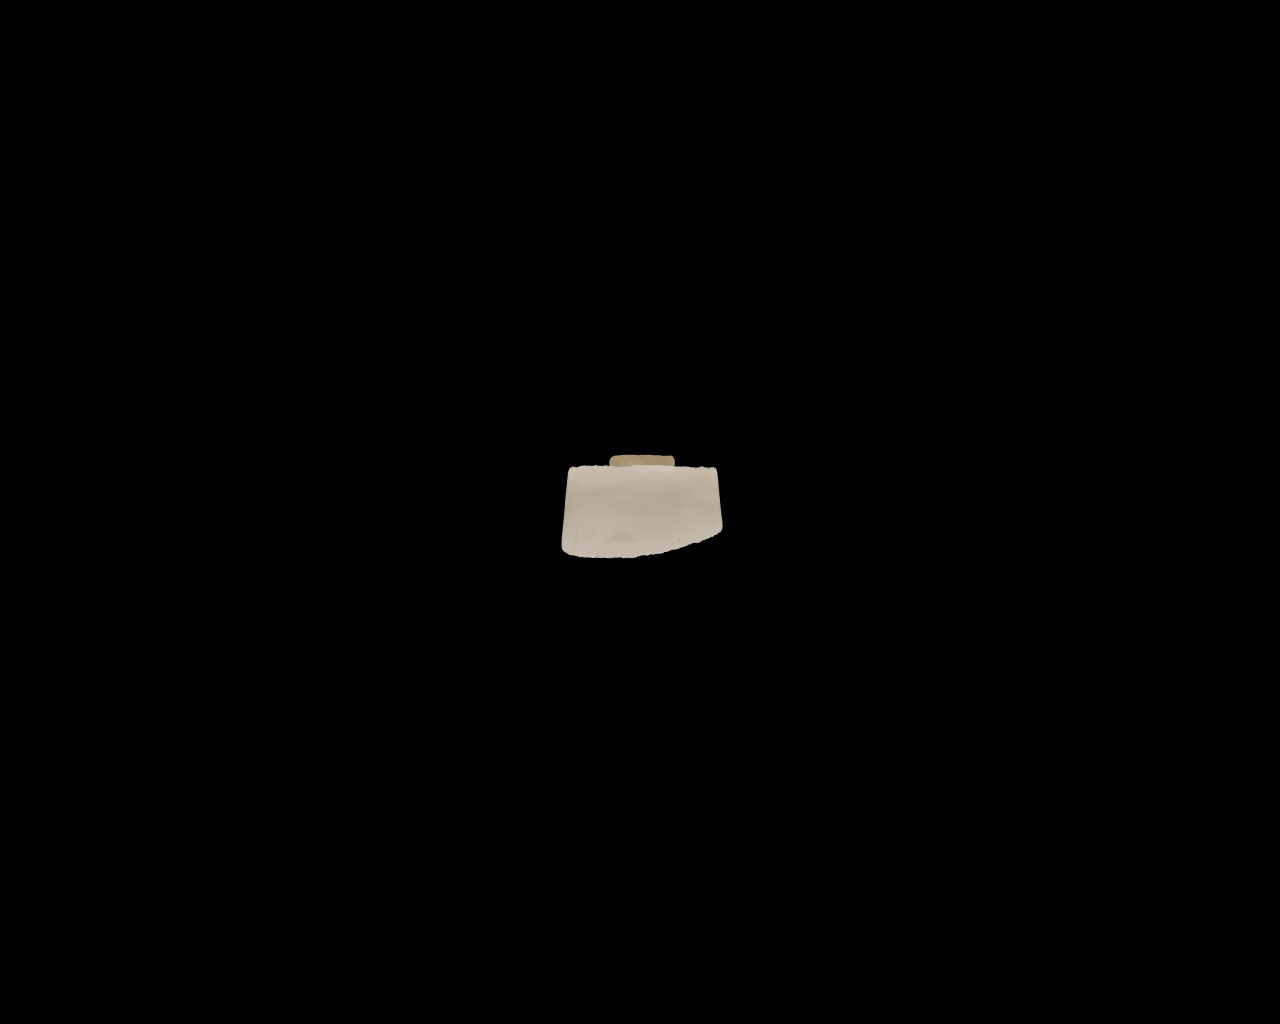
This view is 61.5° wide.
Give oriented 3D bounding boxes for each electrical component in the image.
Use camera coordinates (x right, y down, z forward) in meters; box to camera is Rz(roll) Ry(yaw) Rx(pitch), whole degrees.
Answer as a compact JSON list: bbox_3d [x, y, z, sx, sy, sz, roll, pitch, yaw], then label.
[{"bbox_3d":[0.001,-0.003,0.650,0.099,0.064,0.099,0,0,0],"label":"electrical component"}]
